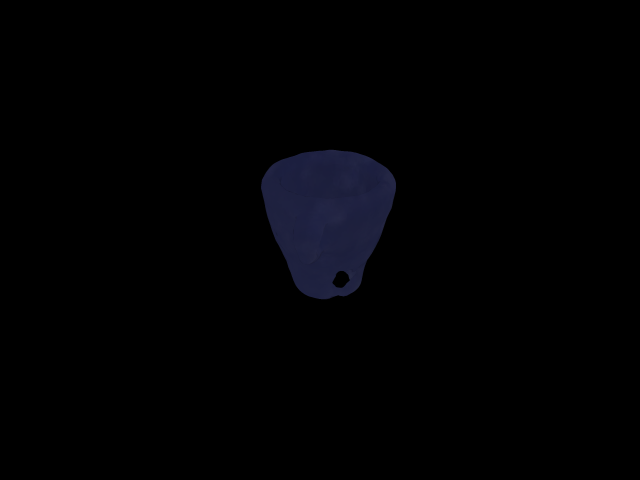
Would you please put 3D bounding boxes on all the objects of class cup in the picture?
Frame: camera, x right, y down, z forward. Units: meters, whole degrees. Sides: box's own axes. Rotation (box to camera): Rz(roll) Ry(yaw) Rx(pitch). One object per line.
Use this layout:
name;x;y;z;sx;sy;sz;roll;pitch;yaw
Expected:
cup;0.004;0.001;0.400;0.091;0.095;0.118;6;32;9
